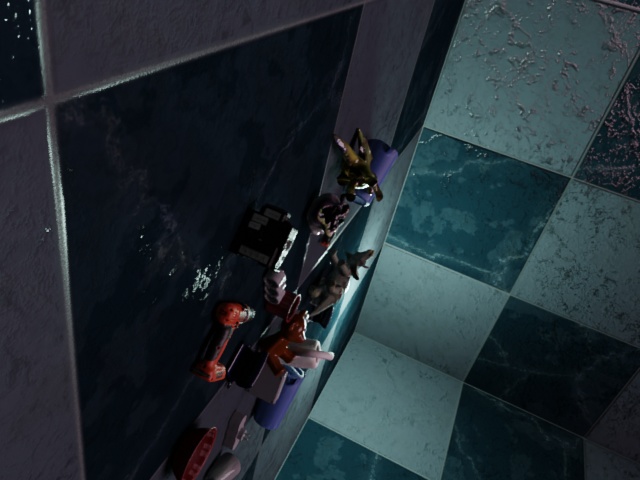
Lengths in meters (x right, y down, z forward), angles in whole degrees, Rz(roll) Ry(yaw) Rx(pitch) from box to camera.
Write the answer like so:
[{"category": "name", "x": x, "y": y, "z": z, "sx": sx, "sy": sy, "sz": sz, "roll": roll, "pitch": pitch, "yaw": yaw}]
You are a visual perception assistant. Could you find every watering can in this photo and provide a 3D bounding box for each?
[{"category": "watering can", "x": -0.058, "y": 0.412, "z": 1.873, "sx": 0.343, "sy": 0.224, "sz": 0.105, "roll": 66, "pitch": 31, "yaw": -74}]

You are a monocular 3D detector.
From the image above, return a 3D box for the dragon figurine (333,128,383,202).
[{"category": "dragon figurine", "x": 0.126, "y": -0.274, "z": 1.736, "sx": 0.401, "sy": 0.122, "sz": 0.249, "roll": 62, "pitch": 23, "yaw": -46}]

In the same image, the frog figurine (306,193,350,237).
[{"category": "frog figurine", "x": 0.005, "y": -0.082, "z": 1.620, "sx": 0.160, "sy": 0.122, "sz": 0.137, "roll": 13, "pitch": -92, "yaw": 67}]
